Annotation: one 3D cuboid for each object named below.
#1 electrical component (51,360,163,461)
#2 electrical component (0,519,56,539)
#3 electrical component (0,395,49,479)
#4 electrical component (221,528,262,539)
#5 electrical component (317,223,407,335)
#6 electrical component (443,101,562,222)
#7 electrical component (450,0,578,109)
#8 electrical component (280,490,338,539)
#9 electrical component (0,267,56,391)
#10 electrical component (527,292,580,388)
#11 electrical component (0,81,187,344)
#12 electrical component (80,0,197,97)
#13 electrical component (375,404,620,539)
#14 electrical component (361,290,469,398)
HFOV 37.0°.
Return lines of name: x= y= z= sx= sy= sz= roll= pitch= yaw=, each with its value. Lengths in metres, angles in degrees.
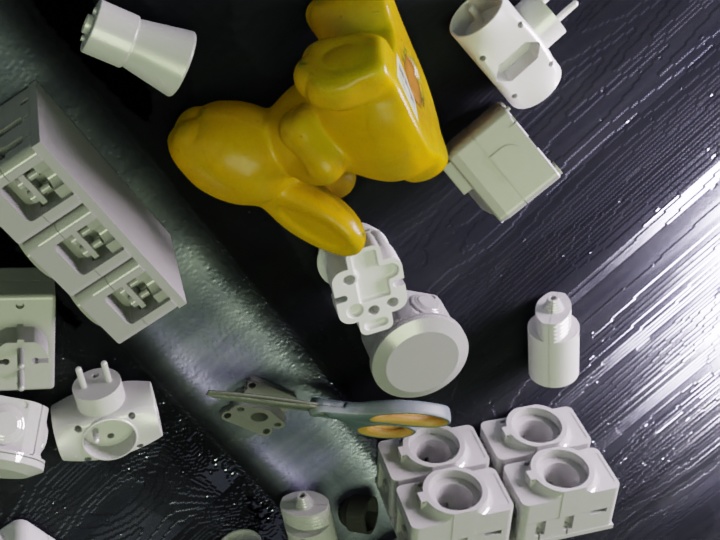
electrical component: x=-0.196 y=0.102 z=0.818 sx=0.077 sy=0.044 sz=0.079 roll=-13 pitch=126 yaw=-10
electrical component: x=-0.296 y=0.253 z=0.883 sx=0.095 sy=0.053 sz=0.059 roll=-35 pitch=127 yaw=7
electrical component: x=-0.269 y=0.122 z=0.785 sx=0.080 sy=0.051 sz=0.080 roll=4 pitch=161 yaw=2
electrical component: x=-0.099 y=0.277 z=0.973 sx=0.043 sy=0.043 sz=0.081 roll=-19 pitch=127 yaw=-5
electrical component: x=0.000 y=0.000 z=0.806 sx=0.058 sy=0.057 sz=0.078 roll=-16 pitch=127 yaw=-7
electrical component: x=0.097 y=-0.077 z=0.767 sx=0.061 sy=0.096 sz=0.061 roll=-39 pitch=97 yaw=10
electrical component: x=0.114 y=-0.164 z=0.740 sx=0.079 sy=0.043 sz=0.077 roll=-41 pitch=126 yaw=11
electrical component: x=-0.045 y=0.227 z=0.957 sx=0.043 sy=0.043 sz=0.081 roll=-16 pitch=127 yaw=-8
electrical component: x=-0.237 y=0.053 z=0.751 sx=0.047 sy=0.075 sz=0.083 roll=-1 pitch=123 yaw=-18
electrical component: x=0.163 y=0.055 z=0.908 sx=0.043 sy=0.043 sz=0.081 roll=-14 pitch=127 yaw=-9
electrical component: x=-0.187 y=-0.033 z=0.700 sx=0.062 sy=0.089 sz=0.150 roll=-32 pitch=127 yaw=5
electrical component: x=-0.141 y=-0.141 z=0.673 sx=0.065 sy=0.044 sz=0.044 roll=20 pitch=115 yaw=-24
electrical component: x=0.118 y=0.184 z=0.941 sx=0.186 sy=0.105 sz=0.060 roll=-8 pitch=127 yaw=-13
electrical component: x=0.042 y=0.059 z=0.865 sx=0.080 sy=0.051 sz=0.080 roll=-9 pitch=126 yaw=-13
